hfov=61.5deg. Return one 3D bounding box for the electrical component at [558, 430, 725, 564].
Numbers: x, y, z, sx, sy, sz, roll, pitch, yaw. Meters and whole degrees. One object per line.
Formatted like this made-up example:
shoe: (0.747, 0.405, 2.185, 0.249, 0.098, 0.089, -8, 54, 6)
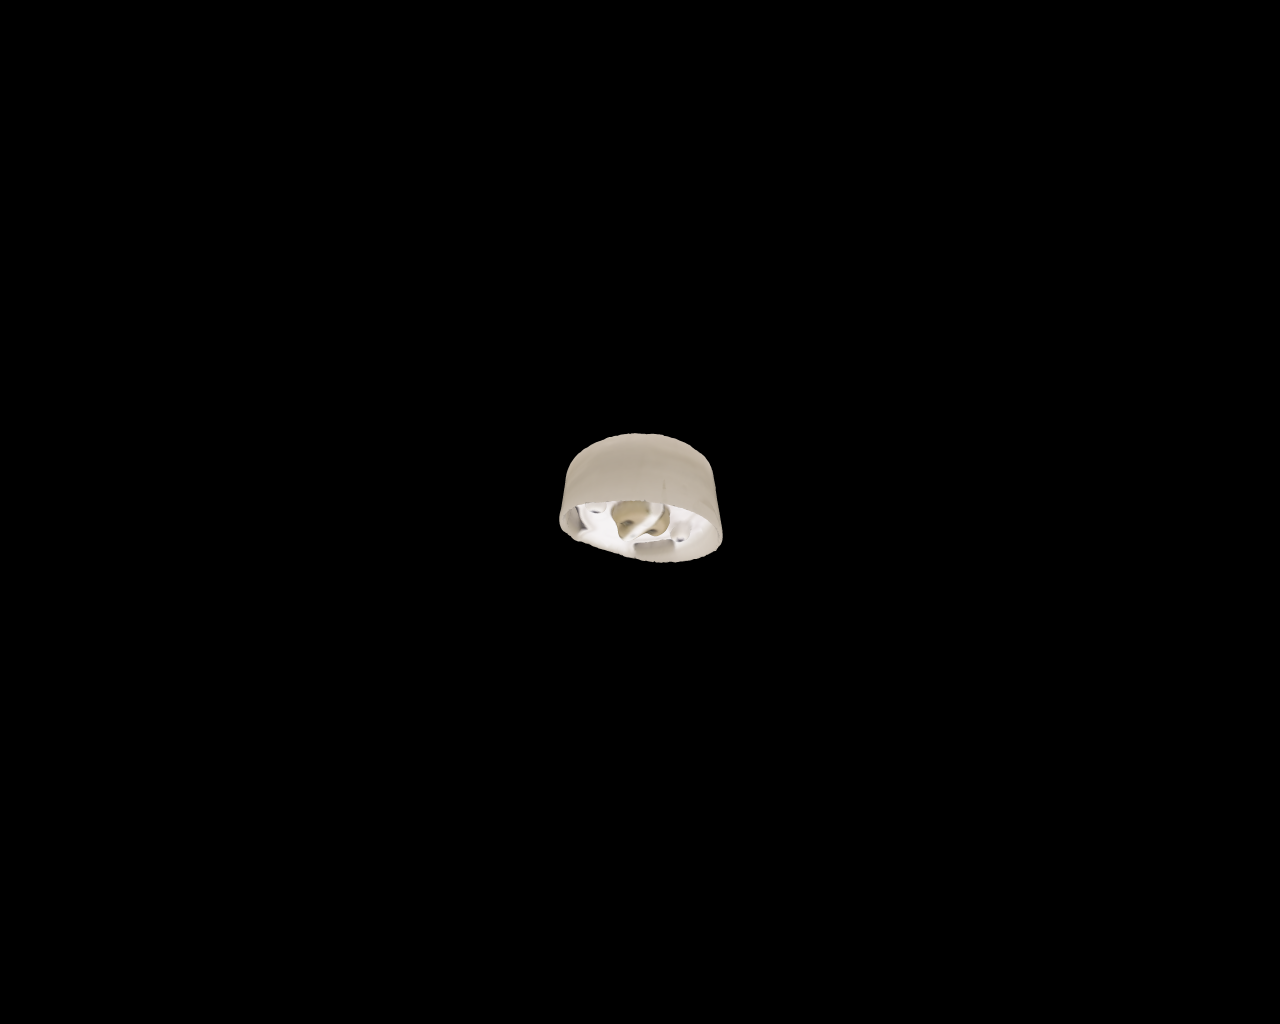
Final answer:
electrical component: (0.001, -0.003, 0.650, 0.099, 0.064, 0.099, 0, -33, 0)
